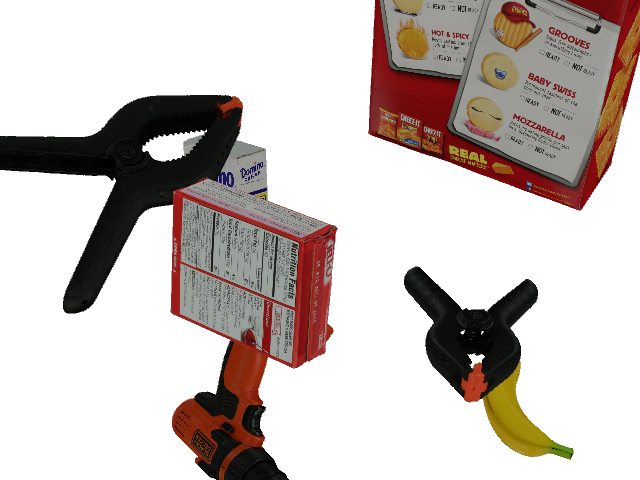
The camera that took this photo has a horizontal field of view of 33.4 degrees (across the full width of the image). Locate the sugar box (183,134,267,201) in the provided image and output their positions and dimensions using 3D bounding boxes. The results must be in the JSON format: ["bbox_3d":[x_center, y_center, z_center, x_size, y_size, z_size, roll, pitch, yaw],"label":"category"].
[{"bbox_3d":[-0.096,-0.016,1.109,0.048,0.176,0.093,-23,29,-38],"label":"sugar box"}]

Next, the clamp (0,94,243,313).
[{"bbox_3d":[-0.139,-0.044,0.778,0.209,0.165,0.036,-24,-25,-23],"label":"clamp"}]

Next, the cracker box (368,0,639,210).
[{"bbox_3d":[0.120,-0.142,0.683,0.164,0.214,0.072,23,47,22],"label":"cracker box"}]

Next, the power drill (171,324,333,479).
[{"bbox_3d":[-0.058,0.151,1.021,0.057,0.188,0.185,14,13,-47],"label":"power drill"}]

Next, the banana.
[{"bbox_3d":[0.215,0.185,1.190,0.069,0.037,0.198,10,25,-14],"label":"banana"}]

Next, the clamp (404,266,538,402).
[{"bbox_3d":[0.140,0.075,0.914,0.120,0.039,0.171,-3,33,-1],"label":"clamp"}]

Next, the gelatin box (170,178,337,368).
[{"bbox_3d":[-0.036,0.016,0.551,0.089,0.073,0.030,20,29,30],"label":"gelatin box"}]
